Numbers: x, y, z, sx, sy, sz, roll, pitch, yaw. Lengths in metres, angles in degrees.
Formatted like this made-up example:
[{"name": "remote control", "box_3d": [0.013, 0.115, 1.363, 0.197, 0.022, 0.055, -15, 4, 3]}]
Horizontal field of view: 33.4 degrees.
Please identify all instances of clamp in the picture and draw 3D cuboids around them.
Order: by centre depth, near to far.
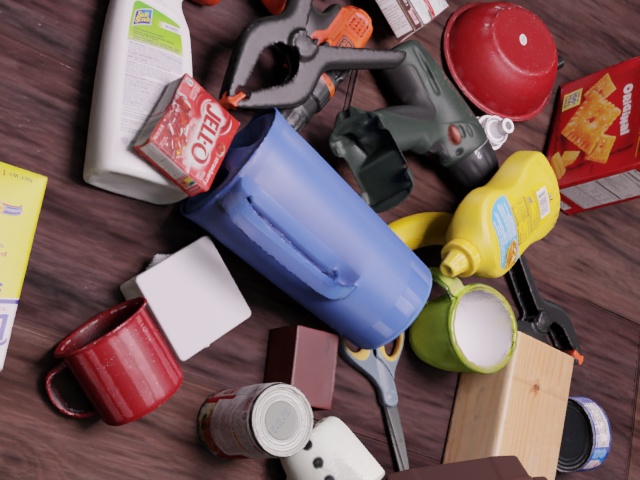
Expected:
[{"name": "clamp", "box_3d": [-0.025, -0.204, 1.065, 0.209, 0.036, 0.164, -35, 103, -24]}, {"name": "clamp", "box_3d": [0.250, 0.085, 1.249, 0.171, 0.039, 0.120, 34, 71, -30]}]

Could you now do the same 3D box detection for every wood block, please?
[{"name": "wood block", "box_3d": [0.200, 0.215, 1.159, 0.090, 0.090, 0.206, 25, 67, -26]}]

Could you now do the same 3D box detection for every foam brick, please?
[{"name": "foam brick", "box_3d": [-0.019, 0.128, 1.056, 0.052, 0.051, 0.078, 17, 71, -31]}]

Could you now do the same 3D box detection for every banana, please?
[{"name": "banana", "box_3d": [0.117, 0.003, 1.180, 0.197, 0.037, 0.069, 0, 78, -33]}]

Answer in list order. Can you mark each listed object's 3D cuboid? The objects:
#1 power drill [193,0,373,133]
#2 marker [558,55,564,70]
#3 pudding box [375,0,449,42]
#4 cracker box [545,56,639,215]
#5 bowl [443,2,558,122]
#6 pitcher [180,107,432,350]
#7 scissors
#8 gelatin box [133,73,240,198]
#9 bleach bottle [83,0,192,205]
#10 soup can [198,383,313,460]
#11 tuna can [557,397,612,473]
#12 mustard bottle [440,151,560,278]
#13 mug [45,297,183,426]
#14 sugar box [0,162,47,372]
[{"name": "power drill", "box_3d": [-0.049, -0.218, 1.108, 0.187, 0.057, 0.184, 44, 61, -20]}, {"name": "marker", "box_3d": [0.267, -0.201, 1.334, 0.120, 0.020, 0.020, -36, 100, -33]}, {"name": "pudding box", "box_3d": [0.097, -0.282, 1.203, 0.090, 0.039, 0.113, 58, 29, -9]}, {"name": "cracker box", "box_3d": [0.368, -0.133, 1.266, 0.072, 0.214, 0.164, 28, 66, -26]}, {"name": "bowl", "box_3d": [0.229, -0.226, 1.277, 0.161, 0.055, 0.162, 10, 66, -25]}, {"name": "pitcher", "box_3d": [-0.007, 0.001, 1.030, 0.242, 0.145, 0.149, 42, 59, -18]}, {"name": "scissors", "box_3d": [0.056, 0.158, 1.120, 0.096, 0.016, 0.202, 8, 75, -30]}, {"name": "gelatin box", "box_3d": [-0.119, -0.096, 0.970, 0.073, 0.030, 0.089, 43, 50, -27]}, {"name": "bleach bottle", "box_3d": [-0.161, -0.167, 1.019, 0.102, 0.068, 0.251, 16, 69, -34]}, {"name": "soup can", "box_3d": [-0.060, 0.169, 0.989, 0.068, 0.102, 0.068, 8, 75, -33]}, {"name": "tuna can", "box_3d": [0.290, 0.222, 1.219, 0.033, 0.086, 0.086, 5, 77, -34]}, {"name": "mustard bottle", "box_3d": [0.185, -0.014, 1.128, 0.191, 0.058, 0.096, -38, 124, -40]}, {"name": "mug", "box_3d": [-0.183, 0.115, 0.936, 0.117, 0.093, 0.081, -30, 104, -3]}, {"name": "sugar box", "box_3d": [-0.297, 0.019, 0.900, 0.093, 0.048, 0.176, 18, 70, -30]}]
